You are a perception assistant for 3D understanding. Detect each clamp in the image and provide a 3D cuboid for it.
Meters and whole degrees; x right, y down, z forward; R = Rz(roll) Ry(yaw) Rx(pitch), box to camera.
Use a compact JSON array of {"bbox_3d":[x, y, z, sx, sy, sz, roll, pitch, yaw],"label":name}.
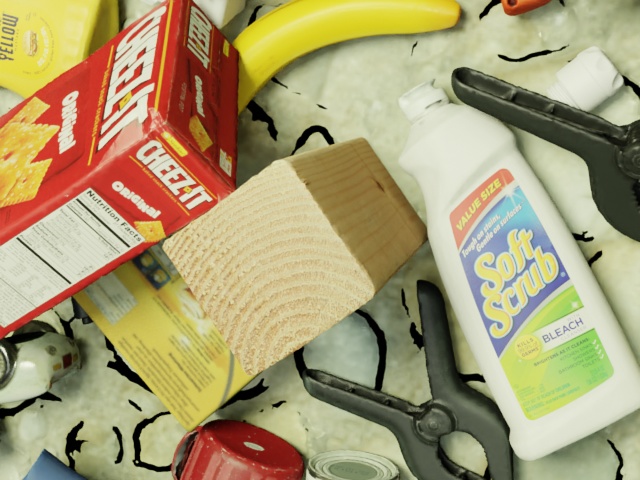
[{"bbox_3d":[0.190,-0.059,0.665,0.165,0.036,0.210,-17,118,34],"label":"clamp"},{"bbox_3d":[0.084,0.114,0.749,0.171,0.039,0.120,41,111,-1],"label":"clamp"}]

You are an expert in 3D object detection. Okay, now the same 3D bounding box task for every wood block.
[{"bbox_3d":[-0.004,0.001,0.667,0.090,0.206,0.091,-35,89,17],"label":"wood block"}]

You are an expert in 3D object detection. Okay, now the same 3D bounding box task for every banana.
[{"bbox_3d":[-0.003,-0.136,0.737,0.198,0.037,0.069,-27,109,18],"label":"banana"}]

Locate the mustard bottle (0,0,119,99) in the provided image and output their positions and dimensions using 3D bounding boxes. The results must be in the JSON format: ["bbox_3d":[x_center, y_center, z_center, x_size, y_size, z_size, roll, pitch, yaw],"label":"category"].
[{"bbox_3d":[-0.246,-0.158,0.783,0.192,0.058,0.096,16,109,12],"label":"mustard bottle"}]

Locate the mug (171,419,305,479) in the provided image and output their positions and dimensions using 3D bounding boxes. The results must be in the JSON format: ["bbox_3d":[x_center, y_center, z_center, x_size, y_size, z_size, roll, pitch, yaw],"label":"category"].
[{"bbox_3d":[-0.068,0.179,0.781,0.117,0.093,0.081,30,102,46],"label":"mug"}]

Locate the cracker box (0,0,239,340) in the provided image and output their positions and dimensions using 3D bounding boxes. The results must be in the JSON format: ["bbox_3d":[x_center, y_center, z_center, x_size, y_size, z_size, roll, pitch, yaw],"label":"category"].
[{"bbox_3d":[-0.156,-0.048,0.688,0.214,0.164,0.072,-30,126,20],"label":"cracker box"}]

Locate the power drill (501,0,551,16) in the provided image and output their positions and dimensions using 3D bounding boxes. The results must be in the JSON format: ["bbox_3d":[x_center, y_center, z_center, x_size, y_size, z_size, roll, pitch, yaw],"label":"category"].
[{"bbox_3d":[0.209,-0.181,0.664,0.188,0.057,0.184,0,99,13],"label":"power drill"}]

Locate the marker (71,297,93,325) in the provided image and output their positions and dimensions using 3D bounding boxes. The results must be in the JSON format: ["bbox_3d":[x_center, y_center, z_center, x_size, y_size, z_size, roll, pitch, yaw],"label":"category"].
[{"bbox_3d":[-0.191,0.005,0.814,0.020,0.020,0.121,-11,95,16],"label":"marker"}]

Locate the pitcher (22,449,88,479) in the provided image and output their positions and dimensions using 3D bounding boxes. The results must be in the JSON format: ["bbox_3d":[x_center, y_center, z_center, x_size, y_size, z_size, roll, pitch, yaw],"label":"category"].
[{"bbox_3d":[-0.141,0.270,0.778,0.242,0.149,0.145,33,107,-7],"label":"pitcher"}]

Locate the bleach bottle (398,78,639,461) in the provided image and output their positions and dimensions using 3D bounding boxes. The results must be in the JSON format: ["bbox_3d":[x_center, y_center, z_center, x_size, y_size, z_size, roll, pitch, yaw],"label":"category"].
[{"bbox_3d":[0.117,0.013,0.712,0.102,0.068,0.251,-29,88,9],"label":"bleach bottle"}]

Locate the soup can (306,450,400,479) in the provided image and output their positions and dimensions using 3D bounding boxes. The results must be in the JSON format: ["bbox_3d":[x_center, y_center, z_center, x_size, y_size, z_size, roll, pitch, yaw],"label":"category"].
[{"bbox_3d":[0.020,0.210,0.766,0.068,0.068,0.102,6,99,14],"label":"soup can"}]
